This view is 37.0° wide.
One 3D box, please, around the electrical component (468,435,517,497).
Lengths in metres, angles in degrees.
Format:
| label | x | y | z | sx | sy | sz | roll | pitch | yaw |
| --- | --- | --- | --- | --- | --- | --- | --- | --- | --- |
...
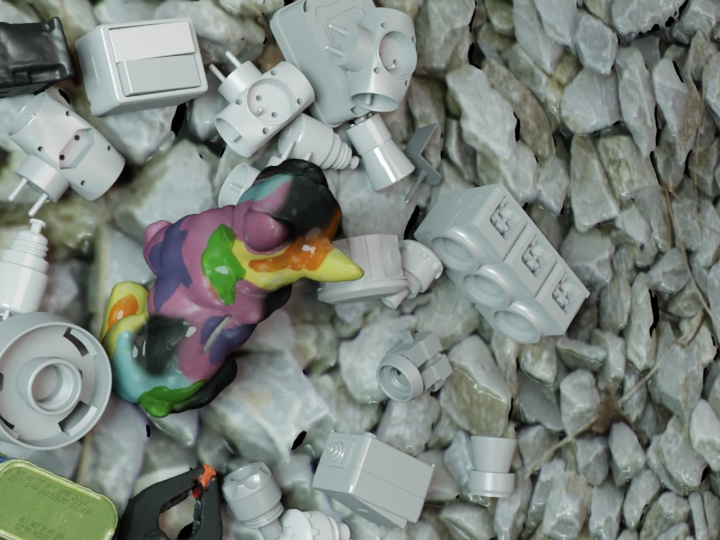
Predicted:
| label | x | y | z | sx | sy | sz | roll | pitch | yaw |
| --- | --- | --- | --- | --- | --- | --- | --- | --- | --- |
| electrical component | 0.127 | 0.187 | 1.029 | 0.045 | 0.045 | 0.055 | 10 | 80 | -34 |

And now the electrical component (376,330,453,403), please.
| label | x | y | z | sx | sy | sz | roll | pitch | yaw |
| --- | --- | --- | --- | --- | --- | --- | --- | --- | --- |
| electrical component | 0.048 | 0.089 | 0.982 | 0.055 | 0.048 | 0.066 | -35 | 106 | -40 |

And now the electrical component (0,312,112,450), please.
| label | x | y | z | sx | sy | sz | roll | pitch | yaw |
| --- | --- | --- | --- | --- | --- | --- | --- | --- | --- |
| electrical component | -0.229 | 0.079 | 0.764 | 0.099 | 0.064 | 0.099 | -5 | 98 | -38 |

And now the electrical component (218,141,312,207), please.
| label | x | y | z | sx | sy | sz | roll | pitch | yaw |
| --- | --- | --- | --- | --- | --- | --- | --- | --- | --- |
| electrical component | -0.067 | -0.070 | 0.908 | 0.077 | 0.044 | 0.079 | 28 | 88 | -30 |

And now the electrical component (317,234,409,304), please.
| label | x | y | z | sx | sy | sz | roll | pitch | yaw |
| --- | --- | --- | --- | --- | --- | --- | --- | --- | --- |
| electrical component | 0.000 | 0.000 | 0.936 | 0.080 | 0.080 | 0.051 | -4 | 83 | -36 |

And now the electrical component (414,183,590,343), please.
| label | x | y | z | sx | sy | sz | roll | pitch | yaw |
| --- | --- | --- | --- | --- | --- | --- | --- | --- | --- |
| electrical component | 0.133 | -0.003 | 1.023 | 0.150 | 0.089 | 0.061 | 48 | 61 | -22 |

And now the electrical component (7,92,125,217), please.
| label | x | y | z | sx | sy | sz | roll | pitch | yaw |
| --- | --- | --- | --- | --- | --- | --- | --- | --- | --- |
| electrical component | -0.229 | -0.077 | 0.801 | 0.077 | 0.043 | 0.079 | 42 | 75 | -32 |

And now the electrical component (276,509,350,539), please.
| label | x | y | z | sx | sy | sz | roll | pitch | yaw |
| --- | --- | --- | --- | --- | --- | --- | --- | --- | --- |
| electrical component | -0.037 | 0.225 | 0.910 | 0.062 | 0.048 | 0.048 | 7 | 82 | -42 |

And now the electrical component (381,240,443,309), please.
| label | x | y | z | sx | sy | sz | roll | pitch | yaw |
| --- | --- | --- | --- | --- | --- | --- | --- | --- | --- |
| electrical component | 0.043 | 0.007 | 0.987 | 0.048 | 0.048 | 0.062 | 45 | 70 | -24 |

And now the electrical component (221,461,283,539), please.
| label | x | y | z | sx | sy | sz | roll | pitch | yaw |
| --- | --- | --- | --- | --- | --- | --- | --- | --- | --- |
| electrical component | -0.084 | 0.192 | 0.880 | 0.043 | 0.043 | 0.062 | -34 | 107 | -33 |

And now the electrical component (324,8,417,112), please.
| label | x | y | z | sx | sy | sz | roll | pitch | yaw |
| --- | --- | --- | --- | --- | --- | --- | --- | --- | --- |
| electrical component | 0.004 | -0.182 | 0.904 | 0.079 | 0.044 | 0.077 | 17 | 76 | -33 |

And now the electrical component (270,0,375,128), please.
| label | x | y | z | sx | sy | sz | roll | pitch | yaw |
| --- | --- | --- | --- | --- | --- | --- | --- | --- | --- |
| electrical component | -0.019 | -0.191 | 0.952 | 0.078 | 0.057 | 0.113 | -34 | 105 | -33 |

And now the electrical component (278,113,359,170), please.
| label | x | y | z | sx | sy | sz | roll | pitch | yaw |
| --- | --- | --- | --- | --- | --- | --- | --- | --- | --- |
| electrical component | -0.035 | -0.108 | 0.943 | 0.078 | 0.040 | 0.040 | 22 | 73 | -32 |

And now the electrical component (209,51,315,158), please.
| label | x | y | z | sx | sy | sz | roll | pitch | yaw |
| --- | --- | --- | --- | --- | --- | --- | --- | --- | --- |
| electrical component | -0.092 | -0.148 | 0.902 | 0.077 | 0.044 | 0.079 | -44 | 94 | -19 |

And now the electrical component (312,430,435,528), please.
| label | x | y | z | sx | sy | sz | roll | pitch | yaw |
| --- | --- | --- | --- | --- | --- | --- | --- | --- | --- |
| electrical component | 0.006 | 0.180 | 0.933 | 0.096 | 0.062 | 0.061 | 31 | 69 | -30 |

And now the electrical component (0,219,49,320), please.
| label | x | y | z | sx | sy | sz | roll | pitch | yaw |
| --- | --- | --- | --- | --- | --- | --- | --- | --- | --- |
| electrical component | -0.246 | 0.001 | 0.783 | 0.040 | 0.040 | 0.078 | 23 | 73 | -32 |

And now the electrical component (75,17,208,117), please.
| label | x | y | z | sx | sy | sz | roll | pitch | yaw |
| --- | --- | --- | --- | --- | --- | --- | --- | --- | --- |
| electrical component | -0.164 | -0.161 | 0.844 | 0.096 | 0.061 | 0.061 | -15 | 95 | -35 |

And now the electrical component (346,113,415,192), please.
| label | x | y | z | sx | sy | sz | roll | pitch | yaw |
| --- | --- | --- | --- | --- | --- | --- | --- | --- | --- |
| electrical component | 0.016 | -0.110 | 0.981 | 0.044 | 0.044 | 0.065 | -36 | 102 | -32 |
